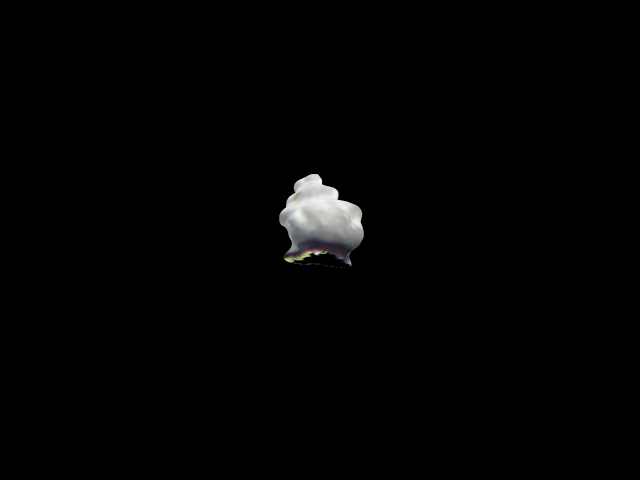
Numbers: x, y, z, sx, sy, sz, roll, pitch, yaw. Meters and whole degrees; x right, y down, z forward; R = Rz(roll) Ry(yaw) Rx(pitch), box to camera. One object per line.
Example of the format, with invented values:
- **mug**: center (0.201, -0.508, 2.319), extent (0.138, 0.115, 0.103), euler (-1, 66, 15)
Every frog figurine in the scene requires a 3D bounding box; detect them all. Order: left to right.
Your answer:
- **frog figurine**: center (0.003, -0.043, 0.850), extent (0.137, 0.162, 0.121), euler (-1, -18, 4)
